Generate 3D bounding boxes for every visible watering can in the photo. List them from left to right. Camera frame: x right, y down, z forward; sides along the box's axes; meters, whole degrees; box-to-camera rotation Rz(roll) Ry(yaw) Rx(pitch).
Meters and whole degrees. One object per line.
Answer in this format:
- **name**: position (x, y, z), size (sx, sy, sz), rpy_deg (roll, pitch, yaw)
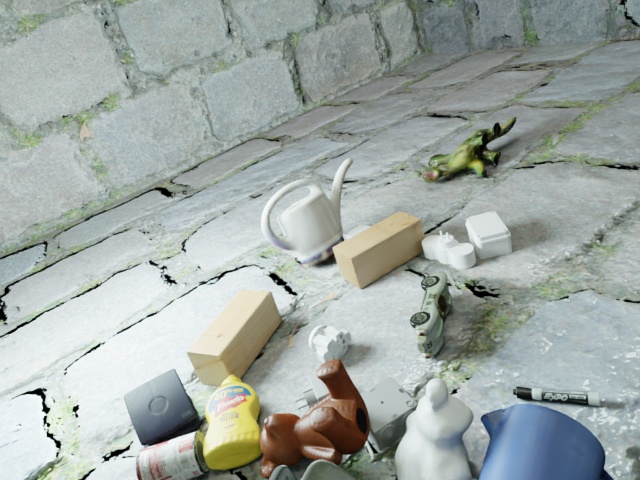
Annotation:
- **watering can**: position (0.004, -0.069, 1.378), size (0.352, 0.223, 0.103), rpy_deg (-33, 10, -29)

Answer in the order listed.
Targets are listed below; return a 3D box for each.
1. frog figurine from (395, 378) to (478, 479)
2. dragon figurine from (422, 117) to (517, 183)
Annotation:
- **frog figurine**: position (0.151, 0.274, 0.682), size (0.122, 0.157, 0.140), rpy_deg (-17, 25, 5)
- **dragon figurine**: position (0.455, -0.286, 1.650), size (0.242, 0.120, 0.417), rpy_deg (-3, 27, 44)
